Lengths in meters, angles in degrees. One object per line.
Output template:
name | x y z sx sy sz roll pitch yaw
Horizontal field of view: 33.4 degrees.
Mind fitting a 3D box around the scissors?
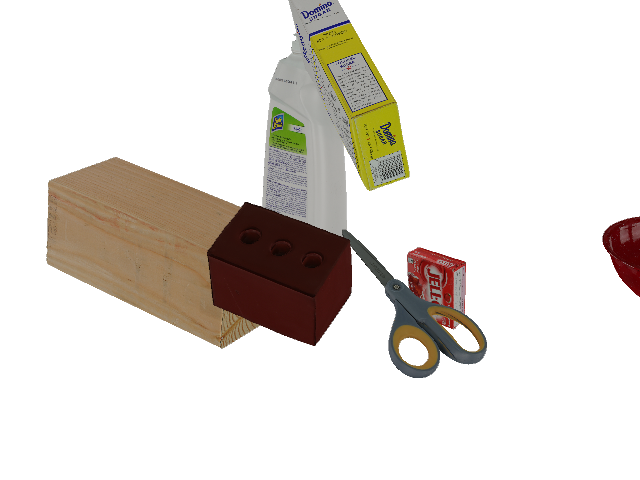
scissors | 0.063 0.061 0.995 0.202 0.016 0.096 34 52 30

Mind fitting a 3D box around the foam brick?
foam brick | -0.025 0.021 0.677 0.078 0.051 0.053 20 49 17

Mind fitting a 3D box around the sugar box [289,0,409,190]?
sugar box | 0.024 -0.136 0.928 0.048 0.176 0.093 -19 -39 -3

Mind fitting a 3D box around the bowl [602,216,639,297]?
bowl | 0.385 0.029 1.158 0.162 0.055 0.162 0 26 0

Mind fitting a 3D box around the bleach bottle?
bleach bottle | -0.013 -0.092 1.137 0.103 0.251 0.067 16 22 37

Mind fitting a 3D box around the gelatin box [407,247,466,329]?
gelatin box | 0.147 0.060 1.359 0.073 0.089 0.030 20 35 38

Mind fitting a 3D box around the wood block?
wood block | -0.139 0.006 0.957 0.206 0.090 0.090 22 29 27
